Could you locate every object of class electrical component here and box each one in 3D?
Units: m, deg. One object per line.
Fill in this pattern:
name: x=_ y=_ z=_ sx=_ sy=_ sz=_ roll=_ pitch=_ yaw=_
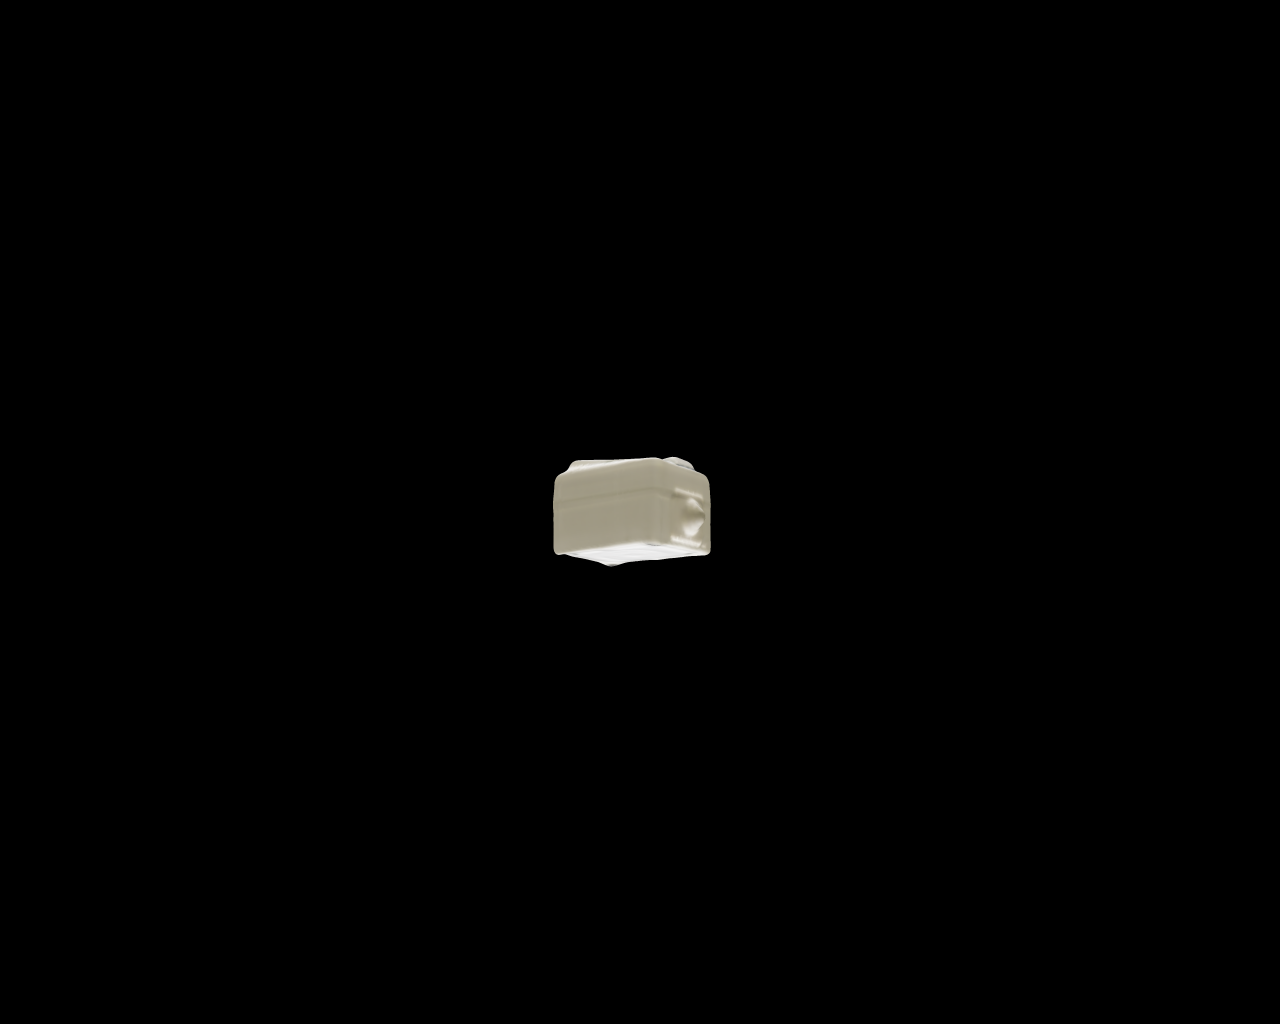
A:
electrical component: x=0.001 y=-0.003 z=0.650 sx=0.096 sy=0.061 sz=0.062 roll=-8 pitch=-14 yaw=35
